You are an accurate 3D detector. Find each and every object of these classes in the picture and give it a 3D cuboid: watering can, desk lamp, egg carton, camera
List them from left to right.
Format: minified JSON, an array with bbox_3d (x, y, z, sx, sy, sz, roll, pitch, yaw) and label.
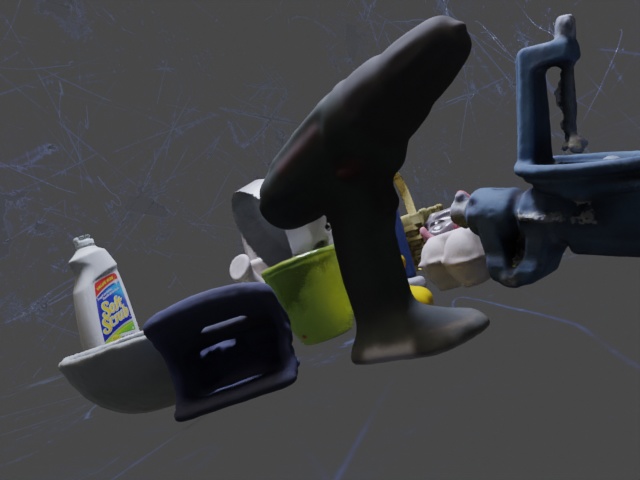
[{"bbox_3d":[-0.069,0.043,0.892,0.101,0.194,0.173,-19,-2,9],"label":"watering can"},{"bbox_3d":[0.007,0.003,0.765,0.204,0.213,0.117,-17,-2,-30],"label":"desk lamp"},{"bbox_3d":[0.246,-0.011,0.940,0.136,0.101,0.143,-19,-2,14],"label":"camera"},{"bbox_3d":[0.203,0.011,0.713,0.151,0.069,0.107,-18,-2,-27],"label":"egg carton"}]

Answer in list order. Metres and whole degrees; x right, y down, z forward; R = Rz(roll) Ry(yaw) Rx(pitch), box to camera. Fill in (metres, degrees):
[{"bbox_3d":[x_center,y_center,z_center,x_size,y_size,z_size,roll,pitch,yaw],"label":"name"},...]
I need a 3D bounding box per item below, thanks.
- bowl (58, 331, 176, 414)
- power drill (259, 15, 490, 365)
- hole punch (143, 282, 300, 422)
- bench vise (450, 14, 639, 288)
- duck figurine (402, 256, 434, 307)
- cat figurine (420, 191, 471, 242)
[{"bbox_3d":[-0.158,0.124,0.562,0.167,0.075,0.167,-18,-2,0],"label":"bowl"},{"bbox_3d":[0.046,-0.019,0.431,0.076,0.208,0.229,-17,-2,-42],"label":"power drill"},{"bbox_3d":[-0.077,0.085,0.464,0.108,0.091,0.101,-18,-2,-2],"label":"hole punch"},{"bbox_3d":[0.198,-0.073,0.522,0.207,0.220,0.122,-19,-2,28],"label":"bench vise"},{"bbox_3d":[0.069,0.043,0.585,0.077,0.086,0.105,-19,-2,6],"label":"duck figurine"},{"bbox_3d":[0.211,-0.012,0.847,0.127,0.118,0.067,-19,-2,3],"label":"cat figurine"}]
